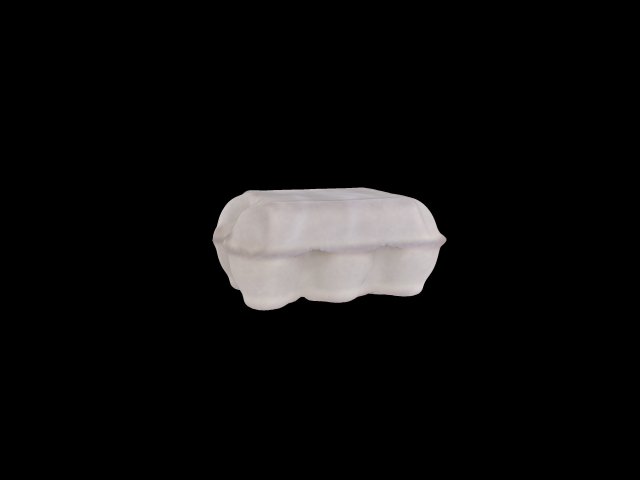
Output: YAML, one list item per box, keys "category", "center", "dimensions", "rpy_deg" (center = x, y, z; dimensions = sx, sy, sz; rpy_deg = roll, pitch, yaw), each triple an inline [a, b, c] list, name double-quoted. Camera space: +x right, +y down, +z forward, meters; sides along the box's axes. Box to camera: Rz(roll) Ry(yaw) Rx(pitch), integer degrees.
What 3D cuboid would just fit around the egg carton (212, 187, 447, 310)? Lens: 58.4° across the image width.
- category: "egg carton"
  center: [0.004, 0.001, 0.400]
  dimensions: [0.150, 0.069, 0.107]
  rpy_deg: [-4, 11, -20]
